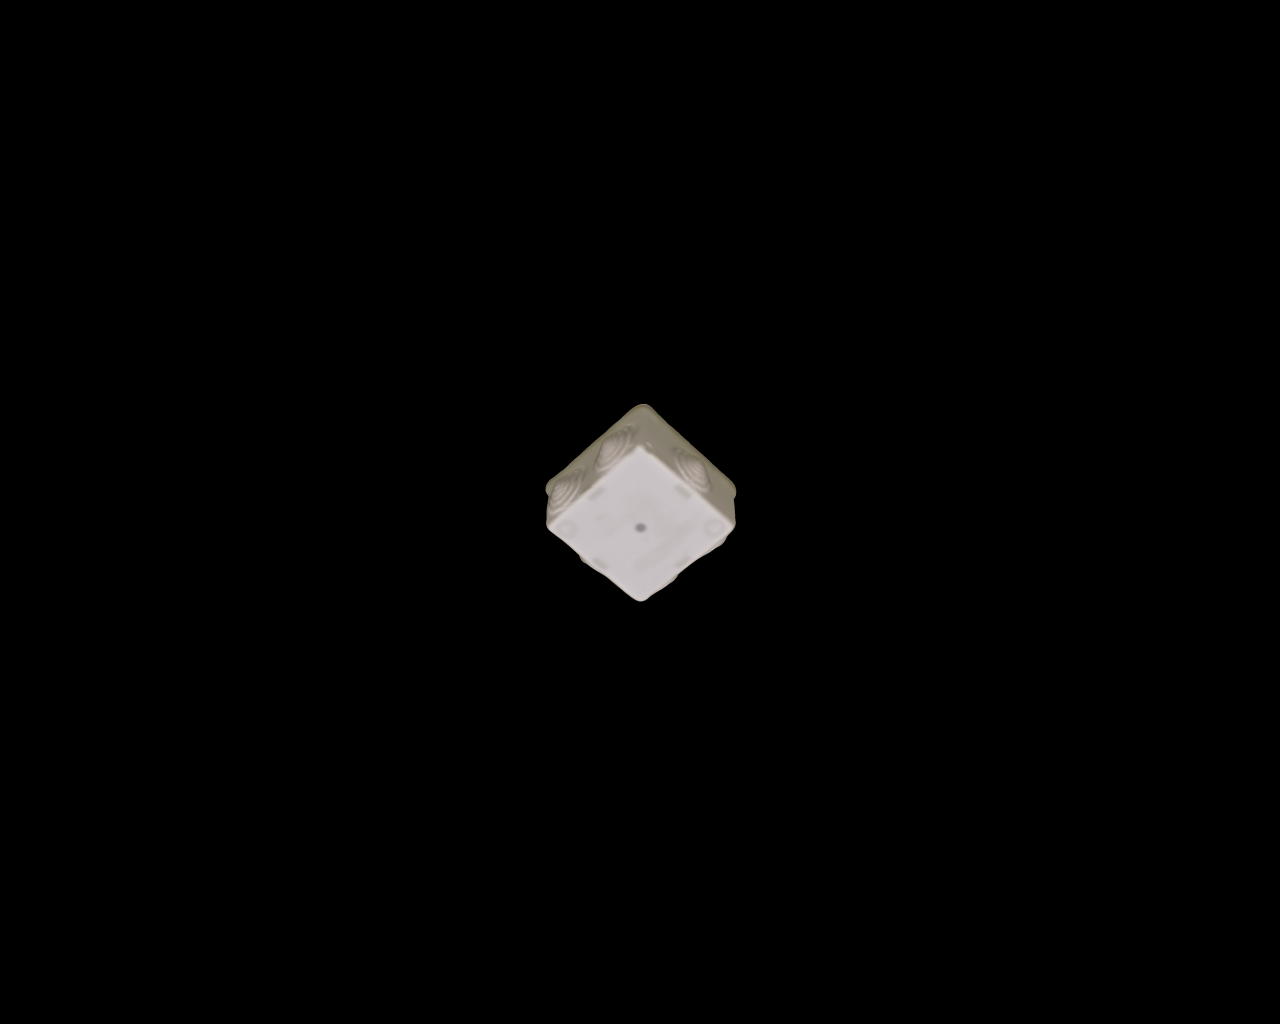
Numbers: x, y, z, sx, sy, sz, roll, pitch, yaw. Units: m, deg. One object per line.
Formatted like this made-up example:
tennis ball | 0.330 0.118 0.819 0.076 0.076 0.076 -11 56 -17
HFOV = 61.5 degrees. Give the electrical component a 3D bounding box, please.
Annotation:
electrical component | 0.001 -0.003 0.650 0.099 0.099 0.048 -39 24 22
